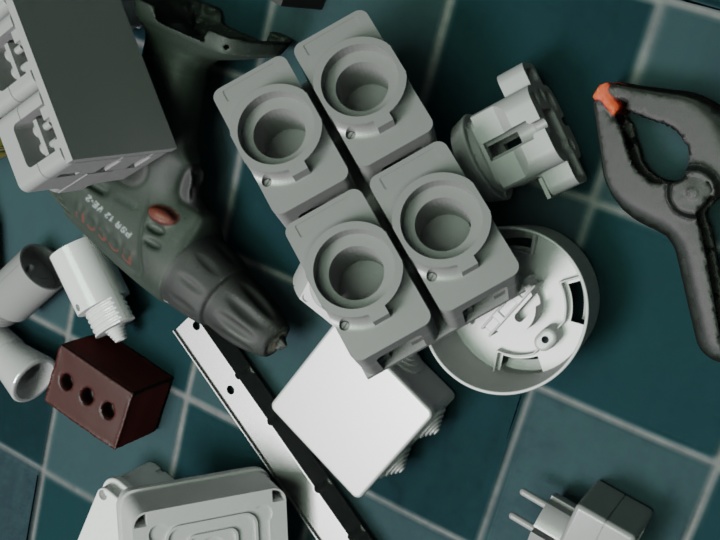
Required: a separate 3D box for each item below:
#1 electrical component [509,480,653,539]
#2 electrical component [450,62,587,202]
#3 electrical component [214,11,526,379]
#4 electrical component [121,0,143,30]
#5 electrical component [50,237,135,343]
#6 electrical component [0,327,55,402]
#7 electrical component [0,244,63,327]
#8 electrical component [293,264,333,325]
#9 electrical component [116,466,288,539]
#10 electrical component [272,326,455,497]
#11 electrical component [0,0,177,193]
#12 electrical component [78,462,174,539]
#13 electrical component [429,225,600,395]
[{"bbox_3d":[0.130,0.165,0.672,0.077,0.047,0.065,28,111,21],"label":"electrical component"},{"bbox_3d":[0.092,-0.075,0.643,0.057,0.058,0.078,-26,87,27],"label":"electrical component"},{"bbox_3d":[0.003,-0.047,0.627,0.105,0.060,0.186,-29,72,1],"label":"electrical component"},{"bbox_3d":[-0.186,-0.185,0.781,0.062,0.048,0.048,-29,85,37],"label":"electrical component"},{"bbox_3d":[-0.201,0.018,0.827,0.043,0.043,0.081,-29,85,30],"label":"electrical component"},{"bbox_3d":[-0.288,0.073,0.887,0.065,0.044,0.044,35,114,24],"label":"electrical component"},{"bbox_3d":[-0.278,0.019,0.869,0.081,0.043,0.043,-36,82,29],"label":"electrical component"},{"bbox_3d":[0.000,0.000,0.694,0.080,0.080,0.051,38,120,17],"label":"electrical component"},{"bbox_3d":[-0.113,0.190,0.769,0.057,0.113,0.078,-160,67,-65],"label":"electrical component"},{"bbox_3d":[0.003,0.088,0.726,0.100,0.048,0.099,45,117,14],"label":"electrical component"},{"bbox_3d":[-0.193,-0.131,0.687,0.062,0.089,0.150,-24,86,36],"label":"electrical component"},{"bbox_3d":[-0.177,0.219,0.844,0.078,0.057,0.113,34,113,19],"label":"electrical component"},{"bbox_3d":[0.094,0.021,0.655,0.099,0.064,0.099,6,102,28],"label":"electrical component"}]
